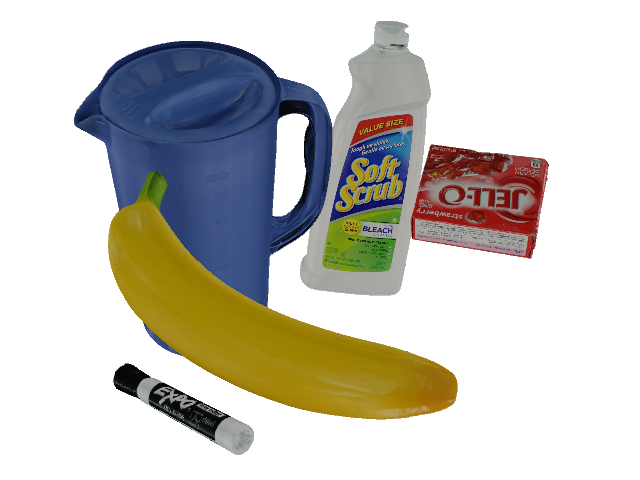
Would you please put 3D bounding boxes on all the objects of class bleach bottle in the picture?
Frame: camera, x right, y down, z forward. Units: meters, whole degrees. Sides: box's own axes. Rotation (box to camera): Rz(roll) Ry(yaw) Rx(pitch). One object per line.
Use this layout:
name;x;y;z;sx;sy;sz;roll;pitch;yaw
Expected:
bleach bottle;0.043;-0.076;0.984;0.102;0.251;0.068;5;22;-2

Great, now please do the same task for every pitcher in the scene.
pitcher;-0.086;-0.025;0.843;0.149;0.243;0.144;25;47;24

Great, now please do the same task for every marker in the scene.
marker;-0.089;0.103;0.669;0.121;0.020;0.020;18;12;40

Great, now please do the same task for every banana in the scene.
banana;-0.034;0.031;0.482;0.198;0.069;0.037;35;-24;25

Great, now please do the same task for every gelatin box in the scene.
gelatin box;0.116;-0.030;0.774;0.089;0.073;0.030;9;-37;12
